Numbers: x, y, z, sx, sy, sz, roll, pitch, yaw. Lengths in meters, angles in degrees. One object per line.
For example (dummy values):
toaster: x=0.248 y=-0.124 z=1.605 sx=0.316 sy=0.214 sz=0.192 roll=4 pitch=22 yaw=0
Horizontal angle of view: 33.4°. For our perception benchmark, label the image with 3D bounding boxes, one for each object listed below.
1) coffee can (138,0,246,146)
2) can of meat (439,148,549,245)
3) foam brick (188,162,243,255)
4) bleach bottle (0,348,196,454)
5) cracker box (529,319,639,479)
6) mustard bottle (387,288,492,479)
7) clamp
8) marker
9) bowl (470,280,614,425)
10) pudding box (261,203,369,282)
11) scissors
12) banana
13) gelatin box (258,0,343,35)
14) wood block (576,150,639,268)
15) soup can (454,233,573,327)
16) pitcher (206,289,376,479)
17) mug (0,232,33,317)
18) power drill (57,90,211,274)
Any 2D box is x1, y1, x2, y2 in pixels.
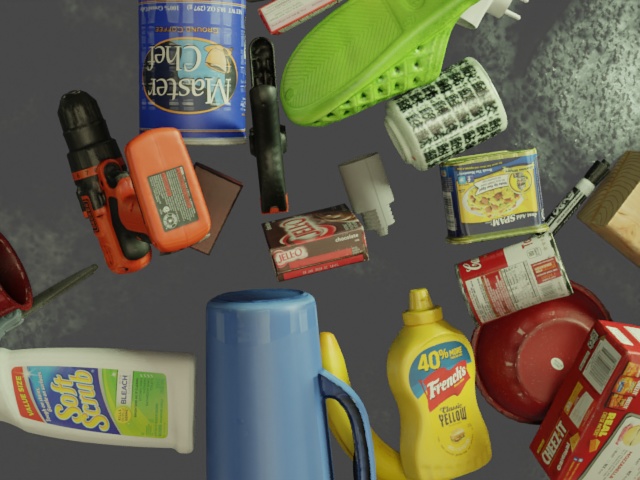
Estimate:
coffee can: x=-0.120 y=-0.161 z=1.007 sx=0.102 sy=0.103 sz=0.140 roll=0 pitch=97 yaw=-6
can of meat: x=0.173 y=-0.045 z=1.077 sx=0.102 sy=0.057 sz=0.084 roll=-9 pitch=97 yaw=-5
foam brick: x=-0.115 y=-0.031 z=1.050 sx=0.051 sy=0.053 sz=0.078 roll=26 pitch=95 yaw=-9
bleach bottle: x=-0.249 y=0.158 z=1.056 sx=0.250 sy=0.068 sz=0.102 roll=1 pitch=92 yaw=-4
cracker box: x=0.341 y=0.174 z=1.074 sx=0.213 sy=0.072 sz=0.164 roll=10 pitch=115 yaw=-23
mustard bottle: x=0.116 y=0.144 z=1.088 sx=0.096 sy=0.058 sz=0.191 roll=-12 pitch=94 yaw=-27
clamp: x=-0.051 y=-0.107 z=1.029 sx=0.039 sy=0.120 sz=0.171 roll=1 pitch=132 yaw=1
marker: x=0.258 y=-0.035 z=1.106 sx=0.020 sy=0.020 sz=0.121 roll=40 pitch=92 yaw=-9
bowl: x=0.240 y=0.121 z=1.106 sx=0.162 sy=0.055 sz=0.162 roll=-1 pitch=97 yaw=-5
pudding box: x=-0.007 y=0.001 z=1.035 sx=0.090 sy=0.113 sz=0.039 roll=-13 pitch=103 yaw=-4
scissors: x=-0.304 y=0.092 z=1.035 sx=0.201 sy=0.096 sz=0.016 roll=-22 pitch=134 yaw=-1
banana: x=0.042 y=0.188 z=1.106 sx=0.069 sy=0.037 sz=0.197 roll=-46 pitch=104 yaw=-29
gelatin box: x=-0.012 y=-0.229 z=1.018 sx=0.089 sy=0.073 sz=0.030 roll=-27 pitch=98 yaw=7
wood block: x=0.378 y=0.008 z=1.089 sx=0.206 sy=0.090 sz=0.091 roll=37 pitch=92 yaw=-9
soup can: x=0.194 y=0.040 z=1.072 sx=0.102 sy=0.068 sz=0.068 roll=-20 pitch=99 yaw=12
pitcher: x=-0.042 y=0.173 z=1.047 sx=0.149 sy=0.145 sz=0.243 roll=-5 pitch=95 yaw=-29
mug: x=-0.334 y=0.046 z=1.008 sx=0.081 sy=0.117 sz=0.093 roll=-26 pitch=105 yaw=3
power drill: x=-0.176 y=-0.057 z=0.977 sx=0.057 sy=0.188 sz=0.184 roll=-24 pitch=101 yaw=-26
